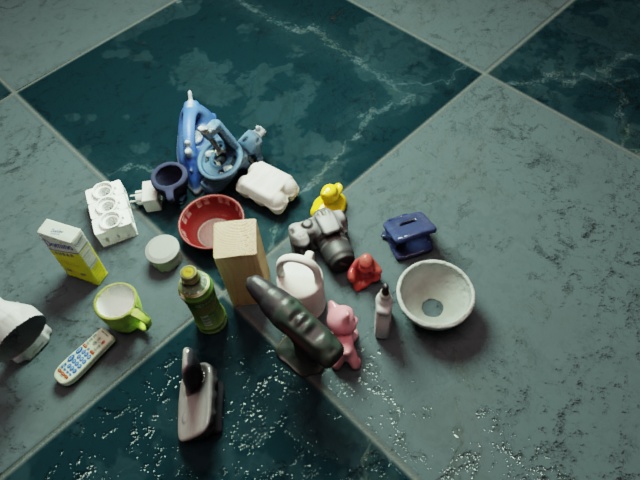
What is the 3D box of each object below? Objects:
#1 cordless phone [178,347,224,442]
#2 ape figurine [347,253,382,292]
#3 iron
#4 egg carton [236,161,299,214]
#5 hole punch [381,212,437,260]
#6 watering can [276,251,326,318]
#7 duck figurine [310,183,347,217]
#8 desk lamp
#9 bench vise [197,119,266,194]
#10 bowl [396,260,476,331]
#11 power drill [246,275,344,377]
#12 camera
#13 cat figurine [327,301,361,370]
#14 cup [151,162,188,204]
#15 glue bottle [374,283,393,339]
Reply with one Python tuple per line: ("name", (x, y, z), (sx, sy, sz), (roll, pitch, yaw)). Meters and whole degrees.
("cordless phone", (-0.245, 0.296, 1.097), (0.094, 0.185, 0.147), (-8, 56, -1))
("ape figurine", (0.101, 0.063, 1.285), (0.077, 0.092, 0.076), (7, 57, 8))
("iron", (-0.329, -0.260, 1.494), (0.118, 0.141, 0.258), (-6, 57, 0))
("egg carton", (-0.131, -0.132, 1.441), (0.150, 0.069, 0.107), (27, 62, 20))
("hole punch", (0.205, -0.021, 1.335), (0.109, 0.091, 0.101), (-18, 57, -8))
("watering can", (-0.041, 0.096, 1.211), (0.101, 0.194, 0.172), (-8, 56, -1))
("duck figurine", (0.020, -0.097, 1.399), (0.077, 0.086, 0.105), (39, 67, 25))
("desk lamp", (-0.652, 0.175, 1.185), (0.202, 0.214, 0.118), (30, 63, 21))
("bench vise", (-0.233, -0.240, 1.428), (0.121, 0.220, 0.208), (22, 61, 17))
("bowl", (0.247, 0.130, 1.242), (0.167, 0.075, 0.167), (-2, 57, 3))
("power drill", (-0.051, 0.185, 1.144), (0.229, 0.208, 0.076), (34, 65, 23))
("camera", (0.012, 0.005, 1.323), (0.143, 0.101, 0.136), (-21, 58, -10))
("cat figurine", (0.049, 0.192, 1.188), (0.067, 0.118, 0.127), (-6, 56, 0))
("cup", (-0.366, -0.124, 1.435), (0.091, 0.095, 0.117), (-11, 57, -3))
("glue bottle", (0.133, 0.137, 1.186), (0.037, 0.173, 0.078), (3, 57, 6))
